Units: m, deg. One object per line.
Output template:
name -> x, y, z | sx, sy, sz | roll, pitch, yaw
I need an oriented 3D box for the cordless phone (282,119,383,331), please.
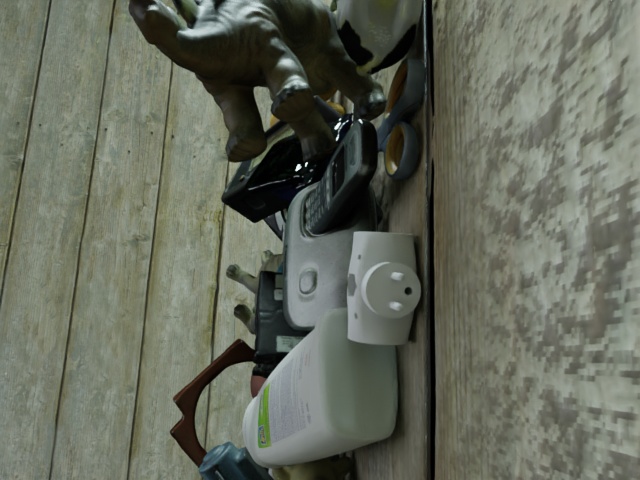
cordless phone -> 0.023, -0.004, 0.458 | 0.184, 0.089, 0.146 | 118, 155, -67

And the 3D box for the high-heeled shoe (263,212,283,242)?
high-heeled shoe -> -0.077, 0.025, 1.105 | 0.086, 0.145, 0.248 | 155, 120, -85

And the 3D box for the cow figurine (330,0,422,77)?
cow figurine -> 0.043, -0.196, 0.433 | 0.167, 0.068, 0.098 | -89, 1, -56

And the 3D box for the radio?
radio -> -0.060, -0.111, 0.799 | 0.230, 0.073, 0.131 | -19, 41, 59

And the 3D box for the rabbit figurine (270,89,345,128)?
rabbit figurine -> -0.021, -0.228, 0.854 | 0.173, 0.122, 0.163 | -64, 36, 19

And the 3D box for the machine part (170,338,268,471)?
machine part -> -0.110, 0.271, 0.829 | 0.201, 0.201, 0.087 | -42, 0, -19

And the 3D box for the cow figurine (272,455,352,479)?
cow figurine -> -0.002, 0.270, 0.514 | 0.195, 0.085, 0.127 | 108, 159, -77

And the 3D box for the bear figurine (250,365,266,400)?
bear figurine -> -0.018, 0.212, 0.699 | 0.196, 0.132, 0.120 | -158, 69, -65

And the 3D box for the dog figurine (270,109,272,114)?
dog figurine -> -0.025, -0.304, 1.004 | 0.109, 0.191, 0.219 | 11, 128, 48

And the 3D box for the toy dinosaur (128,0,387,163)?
toy dinosaur -> -0.023, -0.180, 0.502 | 0.198, 0.105, 0.471 | 63, -157, 2

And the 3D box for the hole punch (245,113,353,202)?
hole punch -> -0.005, -0.069, 0.620 | 0.092, 0.116, 0.142 | 56, -140, -25

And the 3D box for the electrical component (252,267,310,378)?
electrical component -> -0.014, 0.083, 0.583 | 0.058, 0.115, 0.134 | 106, 168, -49

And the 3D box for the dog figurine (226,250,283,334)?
dog figurine -> -0.042, 0.089, 0.848 | 0.191, 0.121, 0.172 | -5, 115, 48

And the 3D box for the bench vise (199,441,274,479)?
bench vise -> -0.101, 0.368, 0.634 | 0.223, 0.240, 0.129 | 52, 176, -14

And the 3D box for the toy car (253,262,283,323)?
toy car -> -0.036, 0.091, 0.705 | 0.103, 0.109, 0.162 | -36, 31, 27
